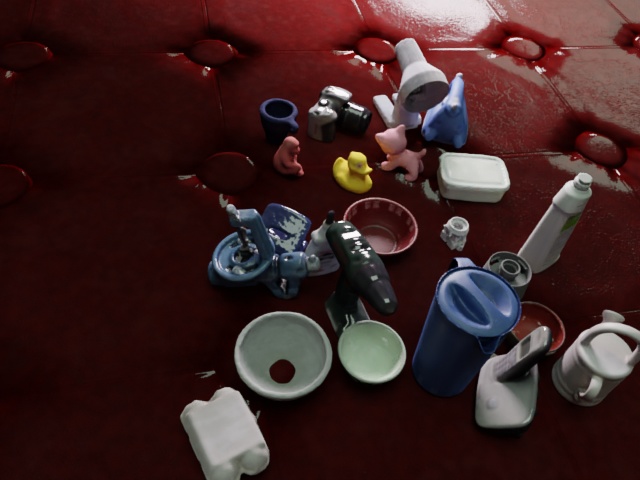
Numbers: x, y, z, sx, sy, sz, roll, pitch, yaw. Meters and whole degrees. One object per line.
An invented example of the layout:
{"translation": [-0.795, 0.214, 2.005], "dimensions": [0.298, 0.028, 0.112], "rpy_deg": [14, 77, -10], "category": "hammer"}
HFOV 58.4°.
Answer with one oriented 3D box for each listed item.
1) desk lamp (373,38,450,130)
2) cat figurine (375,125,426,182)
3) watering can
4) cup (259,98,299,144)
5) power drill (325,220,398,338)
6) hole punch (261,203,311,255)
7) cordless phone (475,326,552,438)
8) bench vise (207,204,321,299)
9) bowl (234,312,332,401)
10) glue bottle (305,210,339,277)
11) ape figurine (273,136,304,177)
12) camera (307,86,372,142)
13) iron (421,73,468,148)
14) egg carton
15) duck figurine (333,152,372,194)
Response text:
{"translation": [0.225, -0.381, 1.449], "dimensions": [0.118, 0.213, 0.203], "rpy_deg": [-11, 52, -17], "category": "desk lamp"}
{"translation": [0.193, -0.217, 1.368], "dimensions": [0.127, 0.118, 0.067], "rpy_deg": [25, 51, 13], "category": "cat figurine"}
{"translation": [0.494, 0.200, 1.008], "dimensions": [0.101, 0.194, 0.173], "rpy_deg": [9, 49, -1], "category": "watering can"}
{"translation": [-0.094, -0.273, 1.388], "dimensions": [0.092, 0.095, 0.117], "rpy_deg": [-31, 60, -29], "category": "cup"}
{"translation": [0.067, 0.087, 1.030], "dimensions": [0.076, 0.208, 0.229], "rpy_deg": [-12, 53, -18], "category": "power drill"}
{"translation": [-0.080, -0.006, 1.165], "dimensions": [0.108, 0.091, 0.101], "rpy_deg": [24, 51, 12], "category": "hole punch"}
{"translation": [0.332, 0.235, 0.959], "dimensions": [0.094, 0.185, 0.147], "rpy_deg": [15, 49, 5], "category": "cordless phone"}
{"translation": [-0.105, 0.011, 1.062], "dimensions": [0.208, 0.220, 0.121], "rpy_deg": [-8, 51, -15], "category": "bench vise"}
{"translation": [-0.065, 0.212, 0.993], "dimensions": [0.167, 0.075, 0.167], "rpy_deg": [4, 49, -5], "category": "bowl"}
{"translation": [0.010, 0.004, 1.116], "dimensions": [0.078, 0.173, 0.037], "rpy_deg": [-15, 53, -20], "category": "glue bottle"}
{"translation": [-0.070, -0.199, 1.330], "dimensions": [0.076, 0.092, 0.078], "rpy_deg": [10, 49, 0], "category": "ape figurine"}
{"translation": [0.055, -0.317, 1.444], "dimensions": [0.136, 0.101, 0.143], "rpy_deg": [23, 50, 11], "category": "camera"}
{"translation": [0.345, -0.358, 1.495], "dimensions": [0.118, 0.141, 0.258], "rpy_deg": [15, 49, 4], "category": "iron"}
{"translation": [-0.148, 0.310, 0.901], "dimensions": [0.107, 0.069, 0.150], "rpy_deg": [-21, 56, -24], "category": "egg carton"}
{"translation": [0.079, -0.168, 1.330], "dimensions": [0.104, 0.086, 0.078], "rpy_deg": [38, 55, 22], "category": "duck figurine"}
